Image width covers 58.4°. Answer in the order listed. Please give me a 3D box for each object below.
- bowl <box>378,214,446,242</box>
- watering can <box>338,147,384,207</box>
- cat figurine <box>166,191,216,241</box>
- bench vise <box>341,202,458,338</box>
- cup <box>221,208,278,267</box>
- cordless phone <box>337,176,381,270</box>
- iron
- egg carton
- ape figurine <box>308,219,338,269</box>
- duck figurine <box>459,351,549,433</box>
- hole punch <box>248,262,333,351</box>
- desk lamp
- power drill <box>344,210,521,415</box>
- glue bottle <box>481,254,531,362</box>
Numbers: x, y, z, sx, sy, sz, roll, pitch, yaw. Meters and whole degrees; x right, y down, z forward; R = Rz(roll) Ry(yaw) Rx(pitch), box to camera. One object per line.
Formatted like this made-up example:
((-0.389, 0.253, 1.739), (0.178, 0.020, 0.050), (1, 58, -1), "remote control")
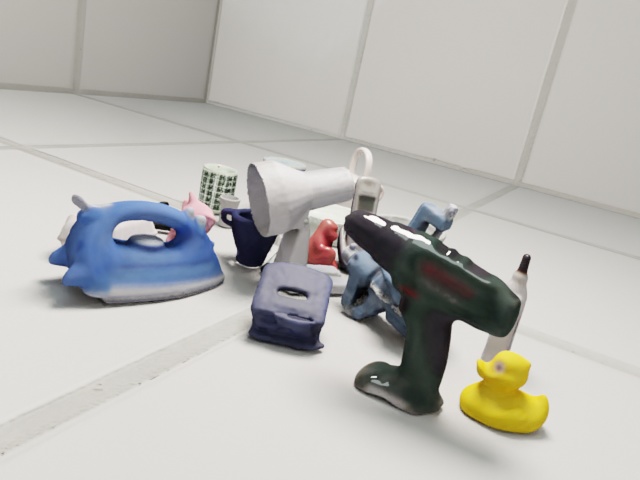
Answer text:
((0.191, 0.001, 1.280), (0.167, 0.075, 0.167), (11, 16, -3), "bowl")
((0.086, -0.140, 1.462), (0.173, 0.194, 0.100), (-5, 23, -44), "watering can")
((-0.228, -0.032, 1.017), (0.067, 0.118, 0.127), (3, 19, -27), "cat figurine")
((0.117, 0.035, 0.859), (0.206, 0.220, 0.122), (18, 18, 20), "bench vise")
((-0.132, -0.004, 1.032), (0.117, 0.095, 0.092), (17, 17, 17), "cup")
((0.114, -0.026, 1.121), (0.148, 0.185, 0.094), (6, 17, -18), "cordless phone")
((-0.248, 0.004, 0.840), (0.259, 0.141, 0.118), (-2, 21, -38), "iron")
((-0.345, -0.008, 0.938), (0.107, 0.069, 0.150), (16, 17, 13), "egg carton")
((0.010, 0.004, 1.111), (0.076, 0.092, 0.078), (16, 17, 12), "ape figurine")
((0.231, 0.179, 0.698), (0.104, 0.086, 0.077), (14, 17, 8), "duck figurine")
((-0.038, 0.090, 0.794), (0.108, 0.091, 0.101), (12, 16, 0), "hole punch")
((-0.031, -0.025, 0.962), (0.204, 0.213, 0.117), (4, 18, -26), "desk lamp")
((0.111, 0.091, 0.690), (0.229, 0.208, 0.076), (19, 18, 23), "power drill")
((0.276, 0.102, 0.833), (0.037, 0.173, 0.078), (18, 18, 21), "glue bottle")
